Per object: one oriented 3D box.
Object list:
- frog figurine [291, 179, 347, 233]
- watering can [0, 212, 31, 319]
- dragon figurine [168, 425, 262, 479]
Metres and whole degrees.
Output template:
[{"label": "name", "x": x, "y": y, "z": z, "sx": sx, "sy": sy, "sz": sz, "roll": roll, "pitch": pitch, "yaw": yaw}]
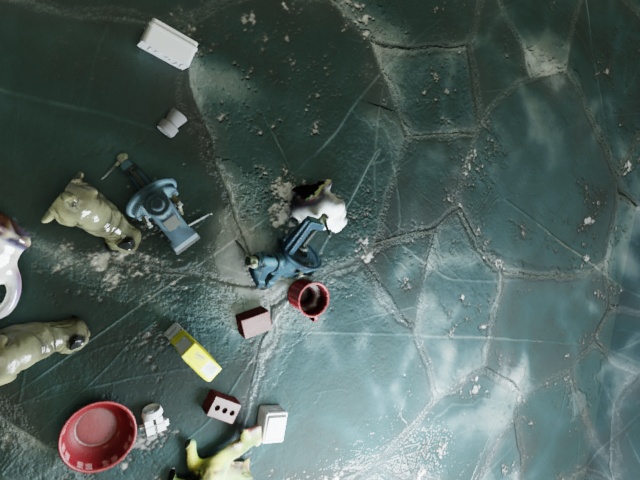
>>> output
[{"label": "frog figurine", "x": 0.004, "y": -0.068, "z": 1.352, "sx": 0.137, "sy": 0.125, "sz": 0.156, "roll": -23, "pitch": 120, "yaw": 10}, {"label": "watering can", "x": -0.713, "y": 0.013, "z": 0.963, "sx": 0.343, "sy": 0.104, "sz": 0.227, "roll": 41, "pitch": 75, "yaw": -27}, {"label": "dragon figurine", "x": -0.266, "y": 0.635, "z": 1.283, "sx": 0.240, "sy": 0.123, "sz": 0.410, "roll": 25, "pitch": 92, "yaw": -37}]
